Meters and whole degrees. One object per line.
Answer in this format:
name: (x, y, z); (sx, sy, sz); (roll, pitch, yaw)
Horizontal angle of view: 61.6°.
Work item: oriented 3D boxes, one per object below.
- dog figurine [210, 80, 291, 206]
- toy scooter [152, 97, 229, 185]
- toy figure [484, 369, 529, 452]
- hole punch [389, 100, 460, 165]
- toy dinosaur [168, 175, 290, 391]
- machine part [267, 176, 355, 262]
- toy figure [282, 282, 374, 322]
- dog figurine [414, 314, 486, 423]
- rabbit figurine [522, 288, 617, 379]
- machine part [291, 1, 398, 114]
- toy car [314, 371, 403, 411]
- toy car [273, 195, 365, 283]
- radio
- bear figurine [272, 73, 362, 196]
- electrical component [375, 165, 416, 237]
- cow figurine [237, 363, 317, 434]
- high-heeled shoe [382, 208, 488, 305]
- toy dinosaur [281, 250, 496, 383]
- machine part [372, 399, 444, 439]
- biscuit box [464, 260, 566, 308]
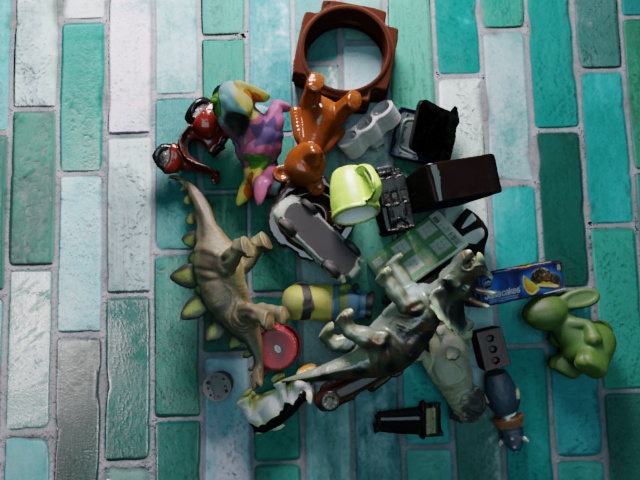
dog figurine: (-0.139, -0.177, 1.049); (0.191, 0.109, 0.219); (15, 81, -43)
toy scooter: (-0.236, -0.190, 1.090); (0.135, 0.075, 0.184); (37, 85, -3)
toy figure: (0.365, 0.331, 1.048); (0.058, 0.064, 0.154); (-15, 89, -39)
hole punch: (0.211, -0.212, 1.094); (0.115, 0.092, 0.142); (16, 81, -29)
toy dinosaur: (-0.190, 0.057, 1.026); (0.199, 0.105, 0.471); (-25, 70, 22)
machine part: (-0.015, -0.043, 1.085); (0.179, 0.056, 0.179); (0, 84, -1)
toy figure: (0.016, 0.121, 1.053); (0.180, 0.089, 0.082); (5, 77, 3)
dog figurine: (0.270, 0.240, 1.054); (0.190, 0.121, 0.172); (56, 50, -27)
rabbit figurine: (0.478, 0.162, 1.031); (0.170, 0.121, 0.159); (38, 79, 0)
machine part: (0.051, -0.373, 1.100); (0.202, 0.087, 0.201); (12, 85, 0)
toy car: (0.082, 0.273, 1.040); (0.202, 0.089, 0.053); (-26, 85, -3)
toy car: (-0.002, -0.003, 1.027); (0.202, 0.056, 0.073); (44, 78, 1)
radio: (0.235, -0.099, 1.003); (0.131, 0.229, 0.073); (-10, 89, -5)
bear figurine: (-0.011, -0.195, 1.025); (0.120, 0.132, 0.196); (23, 63, -13)
electrical component: (0.138, -0.077, 1.058); (0.058, 0.115, 0.134); (-12, 85, -5)
cow figurine: (-0.068, 0.310, 1.046); (0.167, 0.068, 0.098); (-26, 91, 1)
high-heeled shoe: (0.224, 0.034, 1.067); (0.249, 0.086, 0.145); (-17, 82, -6)
toy dinosaur: (0.132, 0.165, 0.963); (0.192, 0.131, 0.405); (43, 96, 7)
machine part: (0.172, 0.355, 1.058); (0.139, 0.039, 0.084); (-5, 93, -2)
biscuit box: (0.372, 0.083, 1.036); (0.203, 0.063, 0.059); (-9, 91, -20)
